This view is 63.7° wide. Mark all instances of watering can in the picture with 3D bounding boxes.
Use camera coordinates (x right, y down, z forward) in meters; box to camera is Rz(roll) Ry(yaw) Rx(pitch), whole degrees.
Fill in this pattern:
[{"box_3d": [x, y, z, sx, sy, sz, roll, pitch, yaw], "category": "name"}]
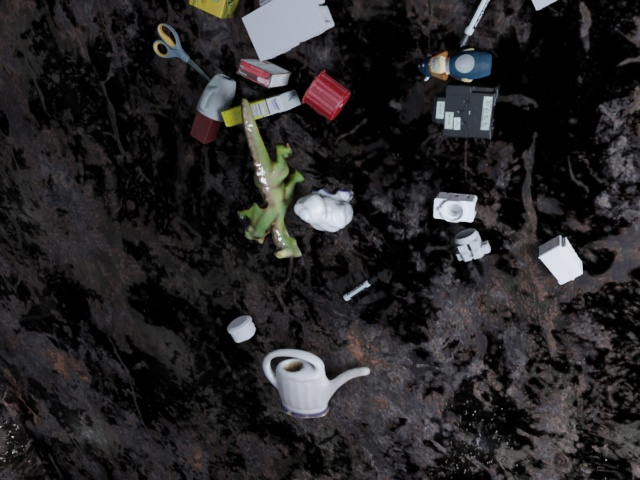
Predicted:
[{"box_3d": [-0.015, 0.432, 1.530, 0.348, 0.220, 0.106, 5, 25, 23], "category": "watering can"}]

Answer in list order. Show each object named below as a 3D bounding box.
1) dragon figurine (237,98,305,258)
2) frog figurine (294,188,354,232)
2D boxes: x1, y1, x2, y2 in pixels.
[{"box_3d": [-0.135, -0.111, 1.244, 0.122, 0.249, 0.402, -9, -46, 22], "category": "dragon figurine"}, {"box_3d": [0.004, -0.064, 1.276, 0.138, 0.120, 0.162, 20, 31, 16], "category": "frog figurine"}]
